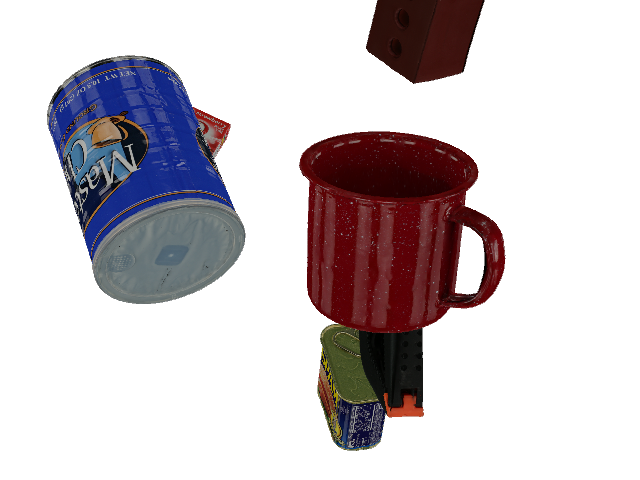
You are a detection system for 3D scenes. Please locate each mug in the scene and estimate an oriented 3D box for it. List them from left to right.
[{"bbox_3d":[0.044,-0.001,0.565,0.117,0.081,0.093,19,31,30],"label":"mug"}]

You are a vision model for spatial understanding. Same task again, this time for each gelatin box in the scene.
[{"bbox_3d":[-0.144,-0.103,1.054,0.089,0.073,0.030,26,-41,1],"label":"gelatin box"}]

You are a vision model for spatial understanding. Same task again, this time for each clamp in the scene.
[{"bbox_3d":[0.049,0.035,0.824,0.036,0.210,0.165,1,-43,-14],"label":"clamp"}]

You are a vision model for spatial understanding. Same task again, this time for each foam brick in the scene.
[{"bbox_3d":[0.072,-0.154,0.719,0.051,0.078,0.053,-21,49,-36],"label":"foam brick"}]

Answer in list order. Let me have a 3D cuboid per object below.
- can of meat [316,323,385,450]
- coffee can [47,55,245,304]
[{"bbox_3d":[0.032,0.147,1.069,0.057,0.084,0.102,-6,44,-12],"label":"can of meat"},{"bbox_3d":[-0.122,-0.042,0.735,0.102,0.140,0.103,-17,-33,-12],"label":"coffee can"}]
